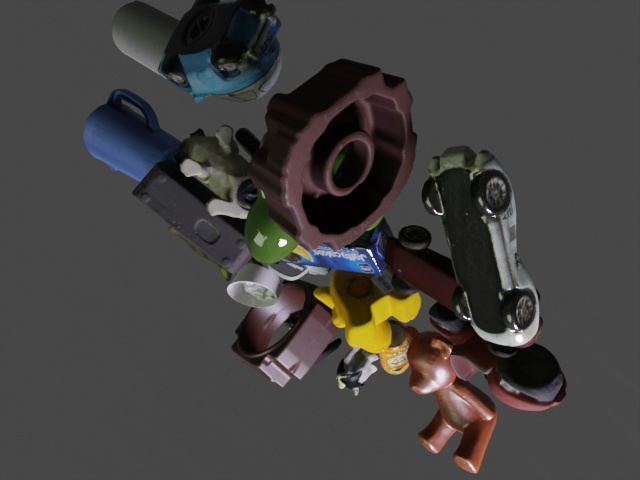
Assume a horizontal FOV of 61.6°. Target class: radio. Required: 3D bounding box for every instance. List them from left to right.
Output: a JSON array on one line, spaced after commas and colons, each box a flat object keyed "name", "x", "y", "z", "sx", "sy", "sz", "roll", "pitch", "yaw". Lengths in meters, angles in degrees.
[{"name": "radio", "x": -0.206, "y": -0.042, "z": 0.939, "sx": 0.229, "sy": 0.073, "sz": 0.131, "roll": 38, "pitch": -173, "yaw": -6}]

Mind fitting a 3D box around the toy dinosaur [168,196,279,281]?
[{"name": "toy dinosaur", "x": -0.182, "y": 0.006, "z": 1.144, "sx": 0.198, "sy": 0.105, "sz": 0.472, "roll": 48, "pitch": 156, "yaw": -27}]

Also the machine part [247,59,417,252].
[{"name": "machine part", "x": 0.017, "y": -0.076, "z": 0.503, "sx": 0.056, "sy": 0.179, "sz": 0.179, "roll": 35, "pitch": 157, "yaw": 37}]

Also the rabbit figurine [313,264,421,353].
[{"name": "rabbit figurine", "x": 0.062, "y": 0.110, "z": 0.825, "sx": 0.163, "sy": 0.122, "sz": 0.173, "roll": 38, "pitch": 159, "yaw": 35}]

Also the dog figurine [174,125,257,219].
[{"name": "dog figurine", "x": -0.160, "y": -0.110, "z": 0.910, "sx": 0.172, "sy": 0.121, "sz": 0.191, "roll": 59, "pitch": 170, "yaw": -17}]

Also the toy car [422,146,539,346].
[{"name": "toy car", "x": 0.154, "y": 0.008, "z": 0.509, "sx": 0.074, "sy": 0.056, "sz": 0.201, "roll": 2, "pitch": 115, "yaw": 54}]

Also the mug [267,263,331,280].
[{"name": "mug", "x": -0.027, "y": 0.017, "z": 0.857, "sx": 0.107, "sy": 0.109, "sz": 0.080, "roll": 29, "pitch": 151, "yaw": 7}]

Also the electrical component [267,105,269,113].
[{"name": "electrical component", "x": -0.030, "y": -0.147, "z": 0.666, "sx": 0.094, "sy": 0.021, "sz": 0.063, "roll": 17, "pitch": 145, "yaw": 51}]

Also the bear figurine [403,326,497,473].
[{"name": "bear figurine", "x": 0.182, "y": 0.230, "z": 0.808, "sx": 0.195, "sy": 0.132, "sz": 0.120, "roll": 49, "pitch": 159, "yaw": -25}]

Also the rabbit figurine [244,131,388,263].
[{"name": "rabbit figurine", "x": -0.015, "y": -0.046, "z": 0.612, "sx": 0.121, "sy": 0.170, "sz": 0.159, "roll": 35, "pitch": 157, "yaw": 27}]

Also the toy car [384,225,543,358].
[{"name": "toy car", "x": 0.160, "y": 0.053, "z": 0.621, "sx": 0.202, "sy": 0.053, "sz": 0.089, "roll": 33, "pitch": 141, "yaw": 34}]

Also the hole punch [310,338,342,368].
[{"name": "hole punch", "x": -0.023, "y": 0.246, "z": 1.260, "sx": 0.092, "sy": 0.116, "sz": 0.142, "roll": 51, "pitch": 160, "yaw": 11}]

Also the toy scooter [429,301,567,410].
[{"name": "toy scooter", "x": 0.215, "y": 0.154, "z": 0.673, "sx": 0.184, "sy": 0.075, "sz": 0.135, "roll": 35, "pitch": 157, "yaw": 35}]

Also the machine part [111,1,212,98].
[{"name": "machine part", "x": -0.202, "y": -0.256, "z": 0.720, "sx": 0.243, "sy": 0.079, "sz": 0.079, "roll": 35, "pitch": 157, "yaw": 27}]

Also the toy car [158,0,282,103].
[{"name": "toy car", "x": -0.096, "y": -0.205, "z": 0.600, "sx": 0.162, "sy": 0.109, "sz": 0.102, "roll": 11, "pitch": 164, "yaw": 40}]

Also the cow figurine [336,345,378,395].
[{"name": "cow figurine", "x": 0.073, "y": 0.294, "z": 1.175, "sx": 0.068, "sy": 0.098, "sz": 0.167, "roll": 32, "pitch": 156, "yaw": 20}]

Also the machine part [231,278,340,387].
[{"name": "machine part", "x": -0.071, "y": 0.177, "z": 1.080, "sx": 0.087, "sy": 0.201, "sz": 0.201, "roll": 46, "pitch": 163, "yaw": -28}]

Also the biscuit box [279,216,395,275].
[{"name": "biscuit box", "x": -0.002, "y": -0.002, "z": 0.736, "sx": 0.203, "sy": 0.063, "sz": 0.059, "roll": 5, "pitch": 145, "yaw": 34}]

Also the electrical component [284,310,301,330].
[{"name": "electrical component", "x": -0.028, "y": 0.174, "z": 1.184, "sx": 0.047, "sy": 0.075, "sz": 0.119, "roll": 55, "pitch": 162, "yaw": -23}]
